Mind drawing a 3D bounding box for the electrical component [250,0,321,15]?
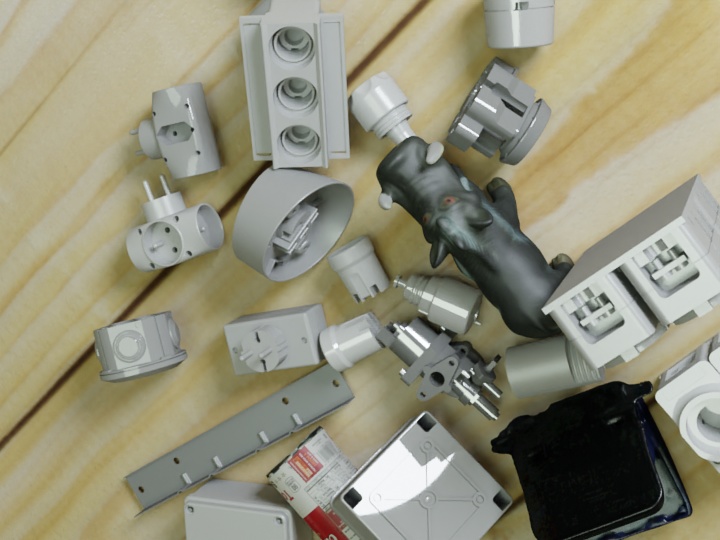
[{"bbox_3d":[-0.056,-0.213,0.878,0.078,0.040,0.040,-38,88,24],"label":"electrical component"}]

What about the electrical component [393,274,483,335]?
[{"bbox_3d":[0.065,0.024,0.889,0.078,0.040,0.040,23,110,14],"label":"electrical component"}]

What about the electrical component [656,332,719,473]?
[{"bbox_3d":[0.308,0.078,0.799,0.150,0.062,0.089,-42,86,24],"label":"electrical component"}]

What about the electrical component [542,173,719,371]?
[{"bbox_3d":[0.204,0.000,0.751,0.105,0.186,0.060,-37,88,24],"label":"electrical component"}]

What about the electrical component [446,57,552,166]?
[{"bbox_3d":[0.109,-0.117,0.825,0.057,0.078,0.058,32,155,-6],"label":"electrical component"}]

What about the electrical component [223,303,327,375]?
[{"bbox_3d":[-0.079,0.065,0.933,0.083,0.076,0.047,-10,99,23],"label":"electrical component"}]

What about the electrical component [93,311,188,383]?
[{"bbox_3d":[-0.201,0.070,0.980,0.080,0.080,0.051,-13,93,23],"label":"electrical component"}]

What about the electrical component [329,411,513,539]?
[{"bbox_3d":[0.051,0.193,0.897,0.108,0.056,0.109,45,70,5],"label":"electrical component"}]

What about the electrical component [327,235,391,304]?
[{"bbox_3d":[0.000,0.000,0.909,0.040,0.040,0.046,-27,99,24],"label":"electrical component"}]

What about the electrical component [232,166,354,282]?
[{"bbox_3d":[-0.058,-0.039,0.891,0.064,0.099,0.099,26,110,20],"label":"electrical component"}]

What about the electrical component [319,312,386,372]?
[{"bbox_3d":[-0.005,0.061,0.925,0.046,0.040,0.040,-26,92,19],"label":"electrical component"}]

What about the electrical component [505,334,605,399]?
[{"bbox_3d":[0.162,0.074,0.863,0.081,0.043,0.043,-15,97,23],"label":"electrical component"}]

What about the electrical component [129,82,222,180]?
[{"bbox_3d":[-0.166,-0.118,0.940,0.079,0.043,0.077,-9,99,23],"label":"electrical component"}]

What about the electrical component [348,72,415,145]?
[{"bbox_3d":[0.022,-0.125,0.868,0.043,0.043,0.062,-38,89,24],"label":"electrical component"}]

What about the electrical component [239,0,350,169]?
[{"bbox_3d":[-0.050,-0.149,0.856,0.079,0.063,0.121,-1,124,2],"label":"electrical component"}]

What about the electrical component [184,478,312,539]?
[{"bbox_3d":[-0.102,0.257,0.999,0.109,0.056,0.108,2,103,20],"label":"electrical component"}]

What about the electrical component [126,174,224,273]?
[{"bbox_3d":[-0.171,-0.045,0.959,0.077,0.044,0.079,-17,97,23],"label":"electrical component"}]

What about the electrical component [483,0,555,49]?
[{"bbox_3d":[0.120,-0.193,0.810,0.055,0.055,0.047,2,107,20],"label":"electrical component"}]
